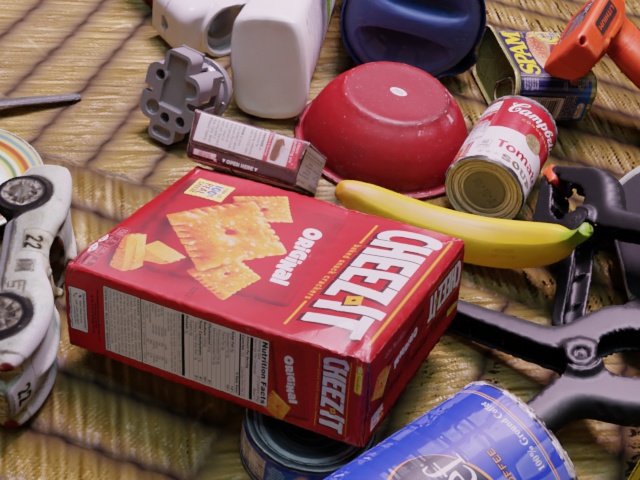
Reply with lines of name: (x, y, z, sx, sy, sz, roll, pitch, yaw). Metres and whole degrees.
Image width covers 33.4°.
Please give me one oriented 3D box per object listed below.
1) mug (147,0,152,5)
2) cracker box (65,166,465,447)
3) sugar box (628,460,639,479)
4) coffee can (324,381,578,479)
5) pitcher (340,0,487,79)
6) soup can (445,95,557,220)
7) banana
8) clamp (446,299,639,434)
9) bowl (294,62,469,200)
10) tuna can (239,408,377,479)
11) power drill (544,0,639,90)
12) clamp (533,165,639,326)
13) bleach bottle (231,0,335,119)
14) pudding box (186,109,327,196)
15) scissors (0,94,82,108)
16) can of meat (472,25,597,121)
mug: (-0.129, -0.278, 1.032, 0.081, 0.117, 0.093, -29, 80, -29)
cracker box: (-0.033, 0.032, 0.703, 0.214, 0.072, 0.164, 16, 33, 22)
sugar box: (0.290, 0.177, 0.663, 0.093, 0.048, 0.176, -30, 58, -37)
coffee can: (0.058, 0.155, 0.583, 0.140, 0.103, 0.103, -28, 54, -24)
pitcher: (0.078, -0.275, 1.050, 0.145, 0.149, 0.243, -2, 39, 2)
soup can: (0.150, -0.066, 0.884, 0.068, 0.068, 0.102, 23, 43, 13)
banana: (0.109, -0.011, 0.816, 0.198, 0.069, 0.037, 9, 53, 19)
clamp: (0.168, 0.081, 0.723, 0.210, 0.036, 0.164, -13, 44, -2)
bowl: (0.061, -0.106, 0.921, 0.162, 0.055, 0.162, 6, 42, -6)
tuna can: (-0.007, 0.121, 0.674, 0.086, 0.034, 0.086, 5, 42, -5)
power drill: (0.289, -0.123, 0.940, 0.187, 0.057, 0.184, 39, 50, -7)
clamp: (0.202, 0.002, 0.822, 0.039, 0.120, 0.171, 44, 10, -27)
bleach bottle: (-0.020, -0.216, 1.007, 0.068, 0.102, 0.250, 6, 35, 9)
pudding box: (-0.047, -0.065, 0.825, 0.090, 0.039, 0.113, 16, 3, 7)
scissors: (-0.291, -0.104, 0.859, 0.201, 0.016, 0.096, -4, 20, -15)
can of meat: (0.200, -0.154, 1.001, 0.083, 0.057, 0.102, 0, 43, -15)
